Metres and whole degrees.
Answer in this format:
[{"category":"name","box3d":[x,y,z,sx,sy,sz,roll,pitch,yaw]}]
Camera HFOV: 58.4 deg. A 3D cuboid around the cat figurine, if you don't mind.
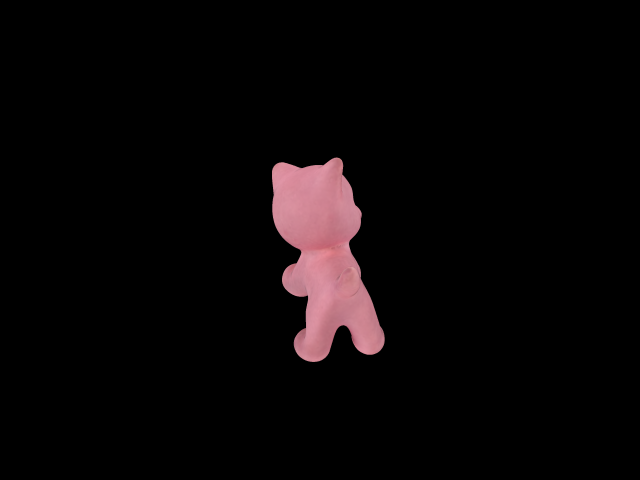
[{"category":"cat figurine","box3d":[0.004,0.001,0.400,0.067,0.118,0.127,-10,43,-10]}]
